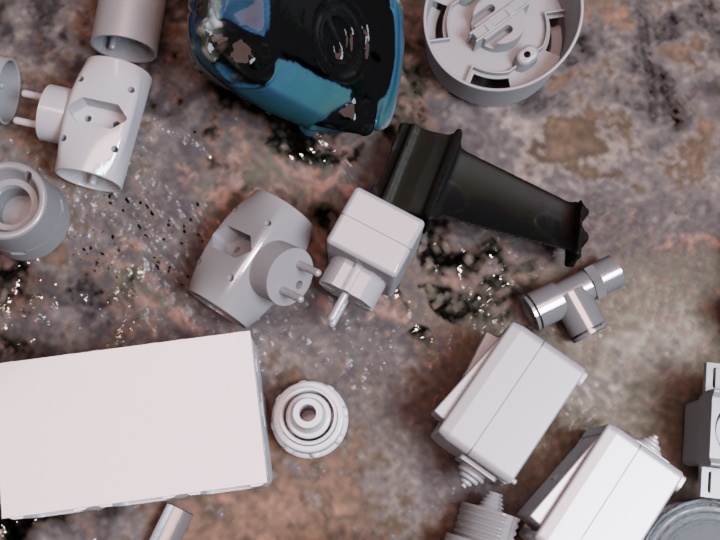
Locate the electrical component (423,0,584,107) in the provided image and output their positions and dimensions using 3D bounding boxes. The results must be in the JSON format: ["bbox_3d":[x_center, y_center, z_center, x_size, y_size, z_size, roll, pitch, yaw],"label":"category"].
[{"bbox_3d":[0.090,-0.158,0.698,0.099,0.064,0.099,0,78,-1],"label":"electrical component"}]

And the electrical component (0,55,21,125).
[{"bbox_3d":[-0.262,-0.138,0.698,0.077,0.043,0.079,8,78,1],"label":"electrical component"}]

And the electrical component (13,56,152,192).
[{"bbox_3d":[-0.182,-0.097,0.691,0.079,0.043,0.077,12,78,1],"label":"electrical component"}]

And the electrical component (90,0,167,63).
[{"bbox_3d":[-0.149,-0.183,0.710,0.043,0.043,0.081,7,78,1],"label":"electrical component"}]

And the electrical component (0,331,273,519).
[{"bbox_3d":[-0.132,0.093,0.641,0.150,0.061,0.089,-7,78,-2],"label":"electrical component"}]

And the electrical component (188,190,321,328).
[{"bbox_3d":[-0.056,-0.002,0.661,0.079,0.043,0.077,24,76,42],"label":"electrical component"}]

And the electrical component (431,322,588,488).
[{"bbox_3d":[0.081,0.085,0.646,0.061,0.061,0.096,35,80,6],"label":"electrical component"}]

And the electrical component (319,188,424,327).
[{"bbox_3d":[0.000,0.000,0.661,0.047,0.065,0.076,28,79,5],"label":"electrical component"}]

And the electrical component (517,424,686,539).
[{"bbox_3d":[0.142,0.132,0.637,0.061,0.061,0.096,35,80,6],"label":"electrical component"}]

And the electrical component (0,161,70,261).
[{"bbox_3d":[-0.216,-0.038,0.675,0.055,0.047,0.055,0,78,-1],"label":"electrical component"}]

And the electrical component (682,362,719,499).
[{"bbox_3d":[0.261,0.103,0.645,0.121,0.063,0.078,7,78,1],"label":"electrical component"}]

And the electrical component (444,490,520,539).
[{"bbox_3d":[0.069,0.171,0.637,0.043,0.043,0.081,17,78,3],"label":"electrical component"}]

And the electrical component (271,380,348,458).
[{"bbox_3d":[-0.031,0.088,0.644,0.048,0.062,0.048,0,78,-1],"label":"electrical component"}]
